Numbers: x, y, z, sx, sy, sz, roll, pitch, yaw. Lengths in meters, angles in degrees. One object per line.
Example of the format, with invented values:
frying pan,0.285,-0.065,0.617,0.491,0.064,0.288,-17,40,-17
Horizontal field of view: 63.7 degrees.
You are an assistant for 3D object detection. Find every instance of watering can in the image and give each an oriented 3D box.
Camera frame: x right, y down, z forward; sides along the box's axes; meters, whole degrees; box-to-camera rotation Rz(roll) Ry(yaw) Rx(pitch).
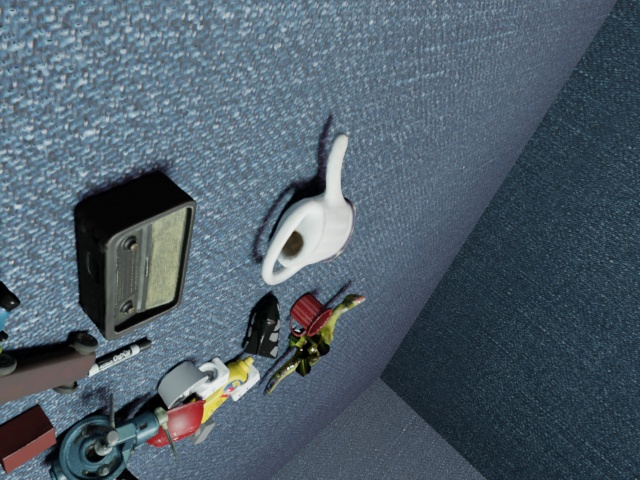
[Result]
watering can,0.003,-0.052,1.030,0.343,0.105,0.225,-58,158,19

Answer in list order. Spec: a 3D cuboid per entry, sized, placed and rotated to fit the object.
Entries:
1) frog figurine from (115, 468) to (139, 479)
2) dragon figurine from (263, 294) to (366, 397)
frog figurine,-0.460,0.521,1.026,0.161,0.124,0.135,-47,164,-11
dragon figurine,-0.012,0.310,1.604,0.406,0.123,0.244,-48,168,18
